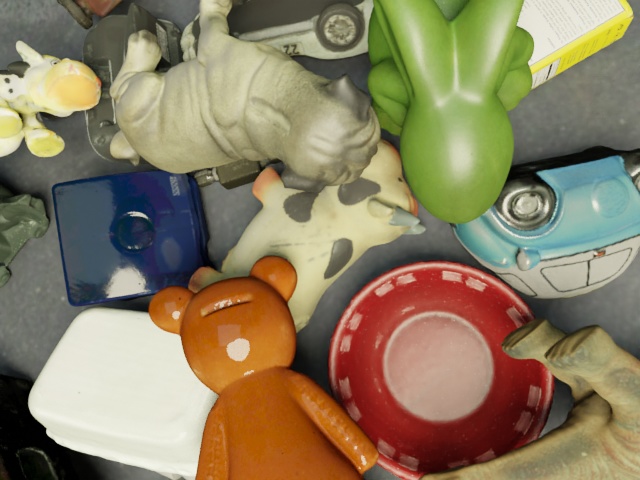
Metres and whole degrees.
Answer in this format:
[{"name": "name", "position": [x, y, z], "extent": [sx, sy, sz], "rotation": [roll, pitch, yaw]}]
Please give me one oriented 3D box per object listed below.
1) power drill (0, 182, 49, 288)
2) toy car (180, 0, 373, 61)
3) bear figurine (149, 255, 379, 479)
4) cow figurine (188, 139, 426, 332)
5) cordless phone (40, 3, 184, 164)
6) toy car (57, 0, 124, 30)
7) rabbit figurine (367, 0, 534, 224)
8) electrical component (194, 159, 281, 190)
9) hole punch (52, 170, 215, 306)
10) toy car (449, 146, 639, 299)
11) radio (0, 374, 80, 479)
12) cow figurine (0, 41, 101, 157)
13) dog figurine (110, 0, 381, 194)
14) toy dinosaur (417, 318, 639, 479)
[{"name": "power drill", "position": [-0.392, -0.036, 0.553], "extent": [0.207, 0.086, 0.232], "rotation": [38, 87, 25]}, {"name": "toy car", "position": [-0.033, -0.197, 0.497], "extent": [0.202, 0.056, 0.073], "rotation": [-6, 54, 13]}, {"name": "bear figurine", "position": [-0.041, 0.120, 0.371], "extent": [0.120, 0.131, 0.196], "rotation": [-20, 56, -12]}, {"name": "cow figurine", "position": [-0.001, -0.001, 0.442], "extent": [0.127, 0.085, 0.195], "rotation": [37, 92, 16]}, {"name": "cordless phone", "position": [-0.216, -0.134, 0.533], "extent": [0.184, 0.088, 0.146], "rotation": [-14, 77, 22]}, {"name": "toy car", "position": [-0.250, -0.290, 0.555], "extent": [0.089, 0.053, 0.202], "rotation": [-40, 56, 0]}, {"name": "rabbit figurine", "position": [0.090, -0.099, 0.342], "extent": [0.121, 0.159, 0.170], "rotation": [-5, 59, 8]}, {"name": "electrical component", "position": [-0.079, -0.084, 0.509], "extent": [0.094, 0.021, 0.063], "rotation": [-18, 75, 11]}, {"name": "hole punch", "position": [-0.163, -0.003, 0.474], "extent": [0.116, 0.092, 0.142], "rotation": [-12, 84, 8]}, {"name": "toy car", "position": [0.175, -0.010, 0.401], "extent": [0.162, 0.109, 0.102], "rotation": [-10, 102, 0]}, {"name": "radio", "position": [-0.273, 0.215, 0.435], "extent": [0.230, 0.073, 0.131], "rotation": [35, 88, 37]}, {"name": "cow figurine", "position": [-0.272, -0.118, 0.475], "extent": [0.167, 0.068, 0.098], "rotation": [-30, 62, 4]}, {"name": "dog figurine", "position": [-0.066, -0.078, 0.395], "extent": [0.172, 0.121, 0.191], "rotation": [-47, 51, 12]}, {"name": "toy dinosaur", "position": [0.289, 0.095, 0.334], "extent": [0.472, 0.105, 0.198], "rotation": [-21, 92, 2]}]
